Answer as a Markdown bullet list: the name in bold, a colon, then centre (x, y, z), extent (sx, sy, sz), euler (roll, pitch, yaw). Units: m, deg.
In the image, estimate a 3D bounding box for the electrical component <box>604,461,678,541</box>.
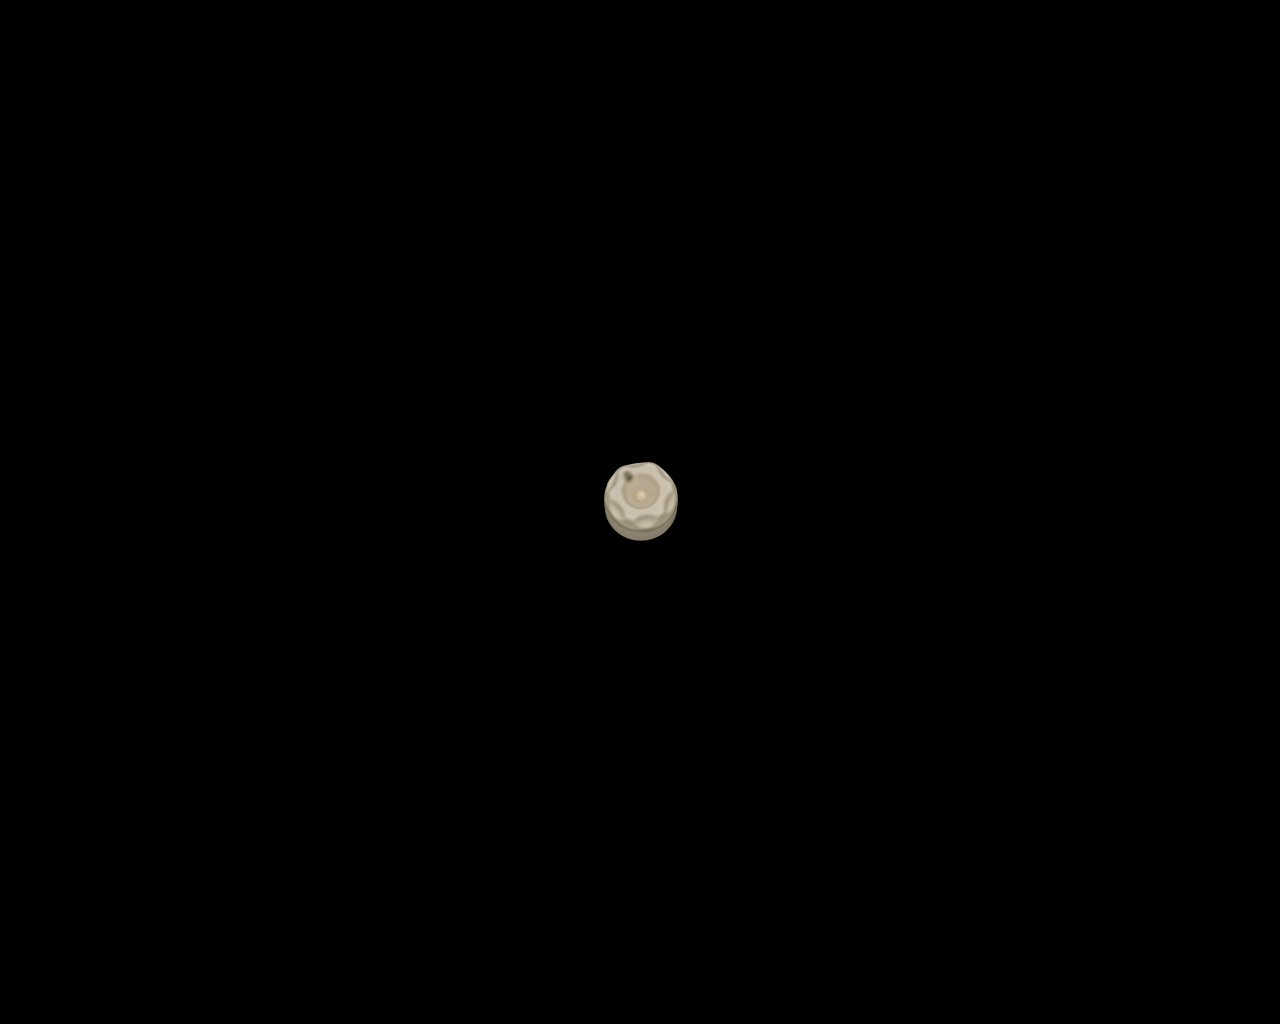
- **electrical component**: centre (0.001, -0.003, 0.650), extent (0.043, 0.043, 0.062), euler (0, -20, 0)
